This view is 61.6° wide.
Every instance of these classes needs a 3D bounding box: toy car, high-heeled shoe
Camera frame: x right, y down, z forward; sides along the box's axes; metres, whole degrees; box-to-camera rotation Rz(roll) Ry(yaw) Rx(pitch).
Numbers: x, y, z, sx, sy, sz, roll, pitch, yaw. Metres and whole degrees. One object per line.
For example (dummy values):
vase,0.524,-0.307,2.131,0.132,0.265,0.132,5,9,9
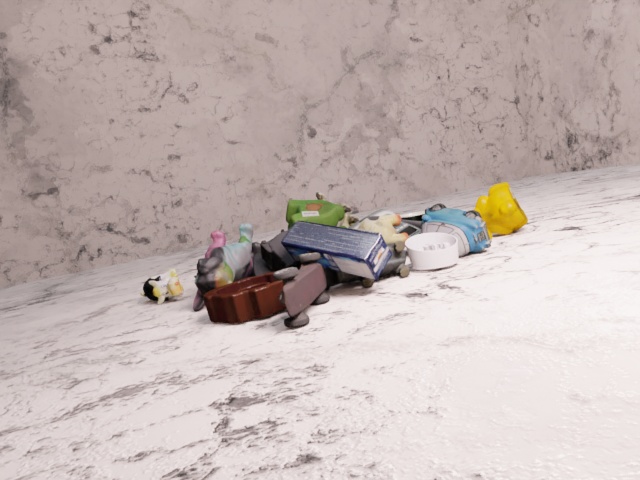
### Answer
toy car,0.270,-0.006,1.126,0.103,0.109,0.162,-39,31,-26
high-heeled shoe,-0.097,0.084,1.178,0.086,0.145,0.249,6,36,6
toy car,-0.031,0.077,0.857,0.053,0.089,0.202,-9,7,16

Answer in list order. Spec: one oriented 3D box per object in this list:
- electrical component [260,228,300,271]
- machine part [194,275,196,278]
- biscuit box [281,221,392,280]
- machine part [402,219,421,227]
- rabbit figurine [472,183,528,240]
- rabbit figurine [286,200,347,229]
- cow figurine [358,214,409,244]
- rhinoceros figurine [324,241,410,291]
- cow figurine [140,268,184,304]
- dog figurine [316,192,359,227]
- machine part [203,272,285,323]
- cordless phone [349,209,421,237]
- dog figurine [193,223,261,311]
electrical component,-0.037,0.026,1.087,0.134,0.058,0.115,-26,49,-29
machine part,-0.188,0.068,1.329,0.243,0.079,0.079,-12,5,-3
biscuit box,0.025,0.014,0.957,0.203,0.059,0.063,12,58,41
machine part,0.251,-0.031,1.371,0.139,0.039,0.084,12,-23,29
rabbit figurine,0.394,-0.043,1.284,0.173,0.121,0.162,-24,8,29
rabbit figurine,-0.003,-0.004,1.238,0.159,0.170,0.121,-8,31,-15
cow figurine,0.080,0.017,1.131,0.127,0.085,0.195,2,-27,-29
rhinoceros figurine,0.079,0.047,1.022,0.190,0.073,0.112,-12,7,-14
cow figurine,-0.384,0.114,1.294,0.098,0.068,0.167,-19,4,-20
dog figurine,0.001,-0.003,1.379,0.121,0.190,0.172,24,-8,26
machine part,-0.115,0.101,0.956,0.179,0.056,0.179,-12,5,1
cordless phone,0.158,0.002,1.263,0.146,0.088,0.184,-30,25,-18
dog figurine,-0.197,0.080,1.152,0.109,0.191,0.219,-7,40,14
